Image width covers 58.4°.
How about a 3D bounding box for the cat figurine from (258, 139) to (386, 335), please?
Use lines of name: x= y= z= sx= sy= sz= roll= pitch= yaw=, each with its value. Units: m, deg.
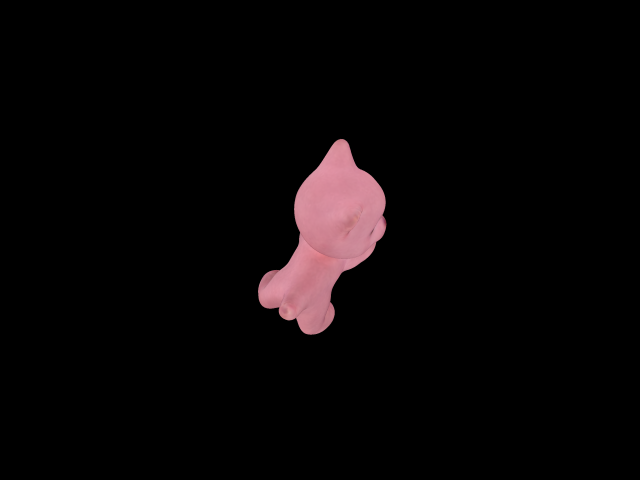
cat figurine: x=0.004 y=0.001 z=0.400 sx=0.067 sy=0.118 sz=0.128 roll=28 pitch=83 yaw=4
